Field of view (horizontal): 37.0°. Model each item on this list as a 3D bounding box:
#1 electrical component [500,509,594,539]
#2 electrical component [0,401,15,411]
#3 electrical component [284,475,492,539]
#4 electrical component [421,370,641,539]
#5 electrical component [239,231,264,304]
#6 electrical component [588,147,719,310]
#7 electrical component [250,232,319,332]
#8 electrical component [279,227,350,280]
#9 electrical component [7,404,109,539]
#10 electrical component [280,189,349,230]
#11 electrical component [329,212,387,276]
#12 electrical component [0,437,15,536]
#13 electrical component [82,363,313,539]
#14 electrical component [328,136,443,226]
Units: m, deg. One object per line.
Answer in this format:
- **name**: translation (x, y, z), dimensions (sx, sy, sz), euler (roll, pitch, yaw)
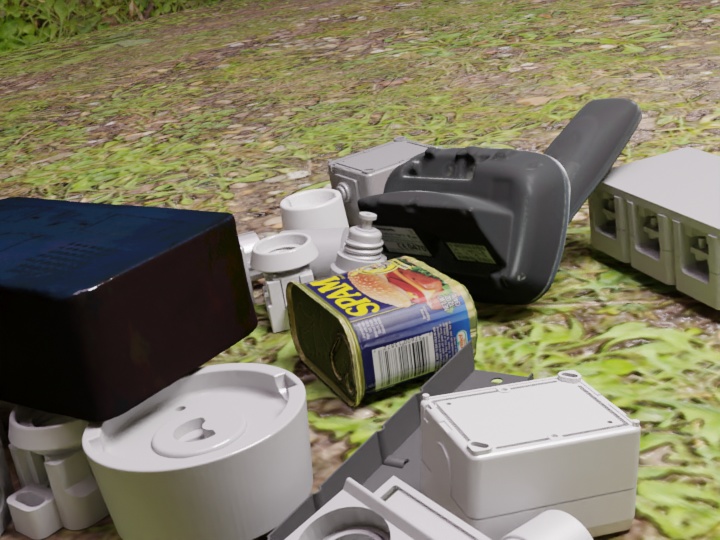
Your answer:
- **electrical component**: translation (0.064, 0.123, 0.427), dimensions (0.065, 0.044, 0.044), euler (-20, 23, -36)
- **electrical component**: translation (-0.201, 0.065, 0.669), dimensions (0.047, 0.055, 0.055), euler (3, 24, 38)
- **electrical component**: translation (0.027, 0.131, 0.363), dimensions (0.079, 0.063, 0.121), euler (-37, 38, -25)
- **electrical component**: translation (0.081, 0.089, 0.487), dimensions (0.096, 0.061, 0.062), euler (-7, 20, -17)
- **electrical component**: translation (-0.094, -0.007, 0.817), dimensions (0.076, 0.047, 0.083), euler (-16, 22, -16)
- **electrical component**: translation (0.229, -0.028, 0.713), dimensions (0.089, 0.061, 0.150), euler (-16, 22, -16)
- **electrical component**: translation (-0.050, 0.007, 0.751), dimensions (0.048, 0.055, 0.066), euler (-12, 21, -7)
- **electrical component**: translation (-0.018, -0.010, 0.797), dimensions (0.081, 0.043, 0.043), euler (-3, 22, 16)
- **electrical component**: translation (-0.151, 0.095, 0.566), dimensions (0.058, 0.057, 0.078), euler (9, 28, 40)
- **electrical component**: translation (-0.036, -0.036, 0.865), dimensions (0.055, 0.047, 0.055), euler (-8, 21, 3)
- **electrical component**: translation (0.000, 0.000, 0.724), dimensions (0.040, 0.078, 0.040), euler (8, 17, -2)
- **electrical component**: translation (-0.220, 0.115, 0.514), dimensions (0.057, 0.078, 0.113), euler (-3, 22, 8)
- **electrical component**: translation (-0.074, 0.096, 0.524), dimensions (0.108, 0.060, 0.108), euler (-9, 19, 3)
- **electrical component**: translation (0.019, -0.067, 0.904), dimensions (0.096, 0.061, 0.062), euler (-22, 26, -29)
